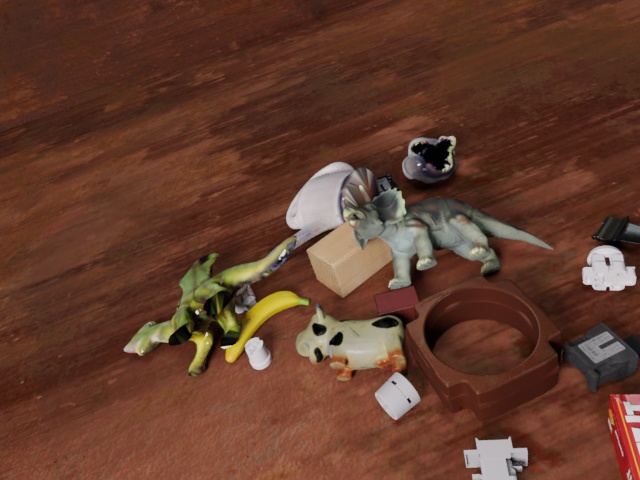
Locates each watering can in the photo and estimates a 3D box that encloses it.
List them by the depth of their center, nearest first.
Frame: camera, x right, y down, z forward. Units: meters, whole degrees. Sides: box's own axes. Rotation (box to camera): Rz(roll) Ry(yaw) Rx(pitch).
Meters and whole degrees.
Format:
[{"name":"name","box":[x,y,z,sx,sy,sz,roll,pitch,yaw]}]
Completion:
[{"name":"watering can","box":[0.004,-0.059,1.172,0.223,0.102,0.355,-6,44,41]}]

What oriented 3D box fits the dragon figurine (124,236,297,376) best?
[{"name":"dragon figurine","box":[-0.221,0.097,1.005,0.410,0.120,0.247,-44,36,1]}]

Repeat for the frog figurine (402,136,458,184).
[{"name":"frog figurine","box":[0.264,-0.197,1.275,0.138,0.122,0.159,-33,3,-7]}]
